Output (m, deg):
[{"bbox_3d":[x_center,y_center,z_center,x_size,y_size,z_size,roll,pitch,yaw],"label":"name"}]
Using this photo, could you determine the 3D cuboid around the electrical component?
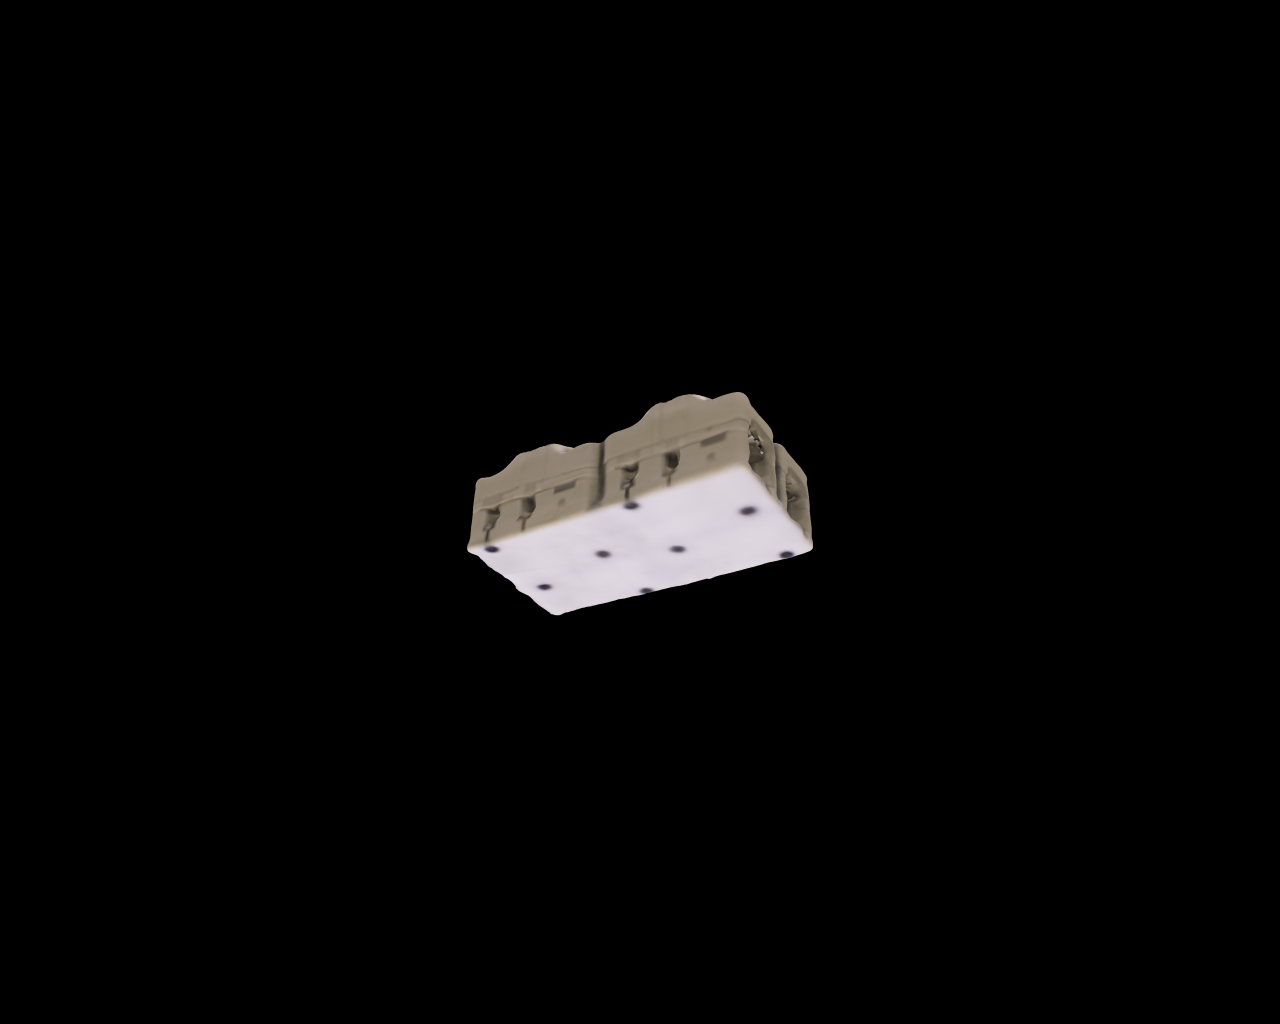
[{"bbox_3d":[0.001,-0.003,0.650,0.186,0.060,0.105,-17,-36,24],"label":"electrical component"}]
